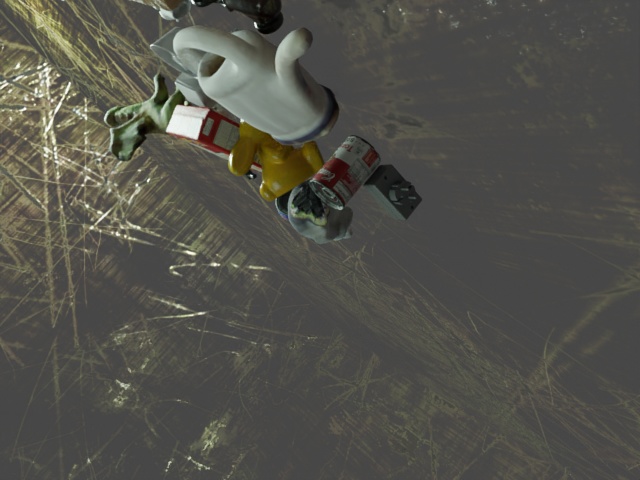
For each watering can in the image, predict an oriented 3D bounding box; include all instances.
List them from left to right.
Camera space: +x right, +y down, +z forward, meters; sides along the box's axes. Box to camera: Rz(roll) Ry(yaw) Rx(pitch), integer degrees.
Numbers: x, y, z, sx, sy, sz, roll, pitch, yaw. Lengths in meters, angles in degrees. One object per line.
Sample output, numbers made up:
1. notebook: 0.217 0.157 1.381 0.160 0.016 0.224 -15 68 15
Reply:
1. watering can: -0.061 -0.201 0.667 0.222 0.104 0.351 27 179 -41

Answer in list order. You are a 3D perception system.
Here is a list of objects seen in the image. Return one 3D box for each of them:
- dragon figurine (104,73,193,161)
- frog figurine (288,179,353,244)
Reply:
1. dragon figurine: -0.390 -0.268 1.247 0.415 0.245 0.119 33 161 37
2. frog figurine: 0.003 -0.056 1.110 0.157 0.122 0.140 45 -157 -62
